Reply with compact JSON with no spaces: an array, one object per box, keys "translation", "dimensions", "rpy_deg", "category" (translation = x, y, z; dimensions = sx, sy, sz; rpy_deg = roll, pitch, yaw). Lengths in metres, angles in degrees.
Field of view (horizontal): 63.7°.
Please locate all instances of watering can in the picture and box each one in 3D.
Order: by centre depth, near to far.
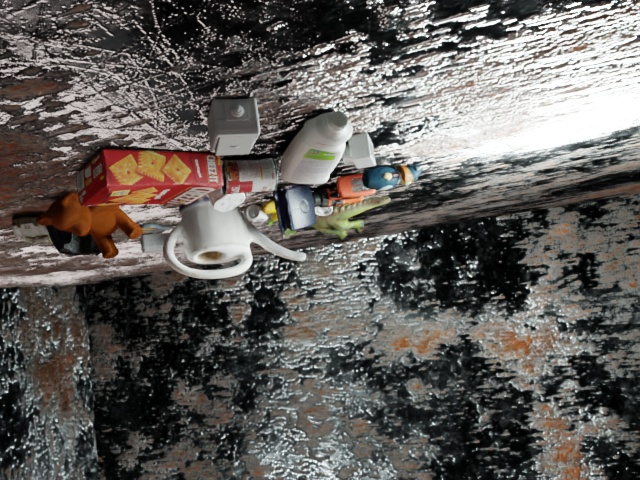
[{"translation":[-0.219,-0.014,1.293],"dimensions":[0.348,0.228,0.102],"rpy_deg":[-5,154,-24],"category":"watering can"}]

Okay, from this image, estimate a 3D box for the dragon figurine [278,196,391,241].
[{"translation":[0.005,-0.081,1.601],"dimensions":[0.242,0.124,0.404],"rpy_deg":[6,158,-32],"category":"dragon figurine"}]
